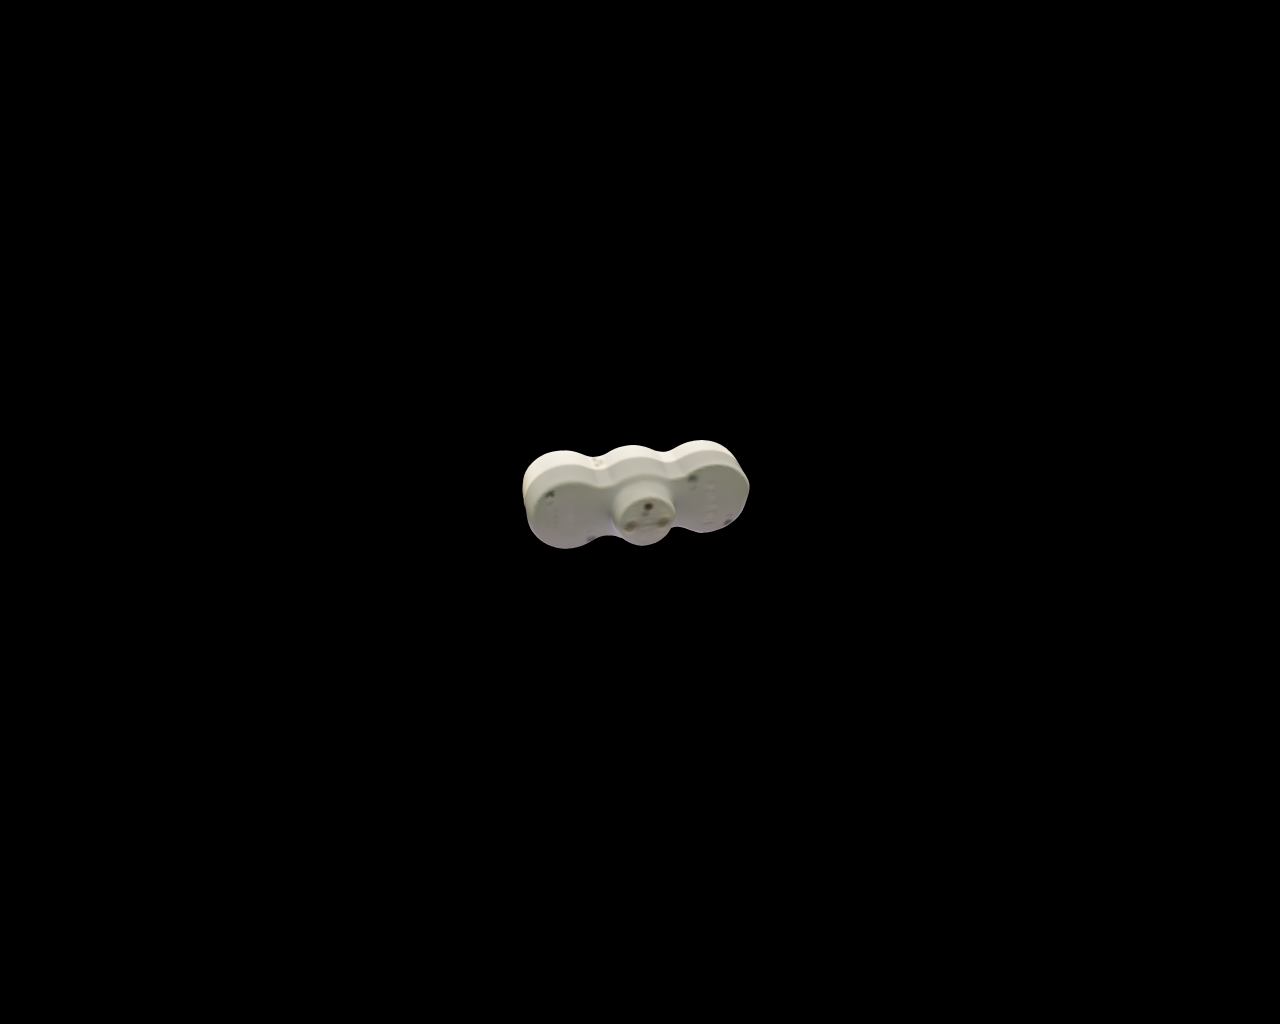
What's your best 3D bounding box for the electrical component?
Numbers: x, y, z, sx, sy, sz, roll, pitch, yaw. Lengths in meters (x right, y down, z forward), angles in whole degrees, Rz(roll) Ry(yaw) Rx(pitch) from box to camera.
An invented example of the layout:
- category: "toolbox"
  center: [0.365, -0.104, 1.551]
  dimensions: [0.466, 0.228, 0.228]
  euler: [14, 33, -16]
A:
- category: "electrical component"
  center: [0.001, -0.003, 0.650]
  dimensions: [0.138, 0.052, 0.074]
  euler: [-6, 32, -9]
